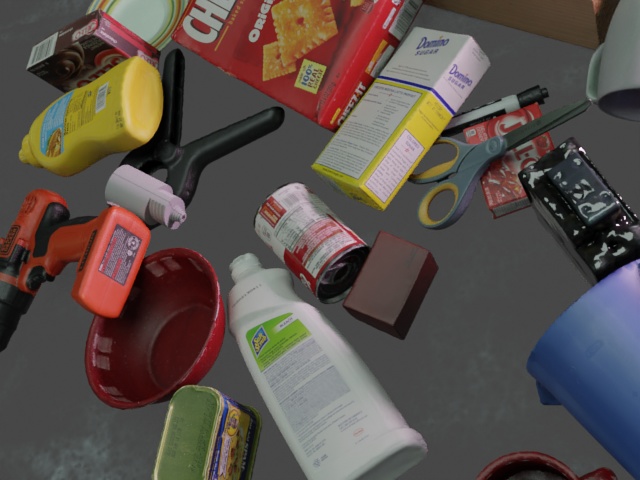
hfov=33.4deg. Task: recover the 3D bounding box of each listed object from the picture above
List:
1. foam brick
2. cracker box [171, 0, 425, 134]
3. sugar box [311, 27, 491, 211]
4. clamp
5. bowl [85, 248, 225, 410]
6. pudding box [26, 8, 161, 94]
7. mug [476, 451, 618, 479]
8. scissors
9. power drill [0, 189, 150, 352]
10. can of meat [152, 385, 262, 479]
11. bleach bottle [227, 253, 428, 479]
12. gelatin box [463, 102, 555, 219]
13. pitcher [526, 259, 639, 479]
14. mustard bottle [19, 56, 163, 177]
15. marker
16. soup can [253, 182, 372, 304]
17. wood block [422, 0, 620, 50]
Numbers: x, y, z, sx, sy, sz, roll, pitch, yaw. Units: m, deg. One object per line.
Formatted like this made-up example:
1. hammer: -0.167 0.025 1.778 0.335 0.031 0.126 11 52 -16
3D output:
1. foam brick: 0.064 0.041 0.951 0.053 0.051 0.078 23 77 22
2. cracker box: -0.026 -0.223 1.069 0.214 0.072 0.164 33 97 28
3. sugar box: 0.075 -0.116 1.002 0.176 0.048 0.093 -51 34 -7
4. clamp: -0.155 -0.094 1.103 0.210 0.036 0.165 -49 60 -1
5. bowl: -0.143 0.090 0.996 0.162 0.055 0.162 -20 52 27
6. pudding box: -0.239 -0.190 1.130 0.114 0.089 0.039 -15 57 36
7. mug: 0.176 0.210 0.819 0.117 0.081 0.093 -34 61 5
8. scissors: 0.150 -0.062 0.940 0.202 0.016 0.096 -6 76 46
9. power drill: -0.262 0.034 1.050 0.188 0.057 0.184 1 66 41
10. can of meat: -0.098 0.184 0.935 0.058 0.084 0.102 3 70 22
11. bleach bottle: -0.010 0.108 0.947 0.102 0.068 0.251 -35 58 5
12. gelatin box: 0.178 -0.073 0.968 0.073 0.030 0.089 -19 63 13
13. pitcher: 0.283 0.131 0.781 0.145 0.149 0.243 -35 63 -11
14. mustard bottle: -0.250 -0.117 1.121 0.192 0.058 0.096 -19 56 34
15. marker: 0.156 -0.118 1.003 0.121 0.020 0.020 -19 63 13
16. soup can: -0.006 0.001 0.987 0.068 0.068 0.102 -44 60 -1
17. wood block: 0.185 -0.263 1.013 0.206 0.090 0.090 22 77 28
